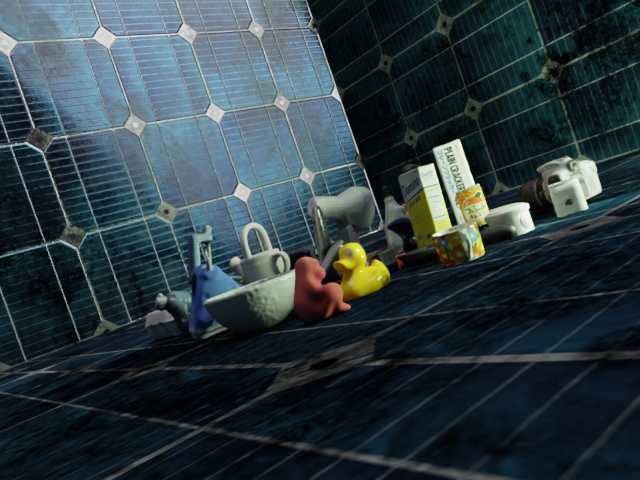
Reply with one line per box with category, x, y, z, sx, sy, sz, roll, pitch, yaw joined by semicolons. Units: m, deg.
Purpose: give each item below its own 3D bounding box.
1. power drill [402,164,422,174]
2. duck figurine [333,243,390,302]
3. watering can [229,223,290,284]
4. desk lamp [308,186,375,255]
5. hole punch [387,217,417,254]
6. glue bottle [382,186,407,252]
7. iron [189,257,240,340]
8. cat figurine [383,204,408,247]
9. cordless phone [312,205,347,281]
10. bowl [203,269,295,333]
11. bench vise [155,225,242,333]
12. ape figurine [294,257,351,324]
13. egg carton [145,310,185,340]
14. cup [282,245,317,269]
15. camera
power drill;0.281;-0.102;1.529;0.075;0.208;0.230;-19;1;17
duck figurine;0.063;0.045;0.931;0.105;0.086;0.077;-20;1;-42
watering can;-0.147;0.055;1.374;0.172;0.194;0.101;-19;1;15
desk lamp;0.062;-0.029;1.543;0.204;0.213;0.117;-20;1;-32
hole punch;0.218;-0.016;1.283;0.101;0.091;0.108;-19;1;-28
glue bottle;0.186;-0.049;1.394;0.078;0.173;0.037;-19;1;17
iron;-0.222;0.112;1.134;0.119;0.141;0.257;-19;1;-25
cat figurine;0.219;-0.032;1.439;0.127;0.118;0.067;-19;1;21
cordless phone;0.013;0.005;1.376;0.094;0.185;0.147;-19;1;-11
bowl;-0.101;0.108;0.938;0.167;0.075;0.167;-19;1;1
bench vise;-0.268;0.085;1.285;0.121;0.220;0.208;-18;1;43
ape figurine;-0.008;0.068;0.820;0.076;0.092;0.077;-19;1;-13
egg carton;-0.347;0.191;1.376;0.150;0.069;0.107;-18;1;45
cup;-0.038;0.069;1.503;0.092;0.095;0.117;-19;1;-22
camera;0.507;-0.120;1.239;0.143;0.101;0.136;-20;1;-37
